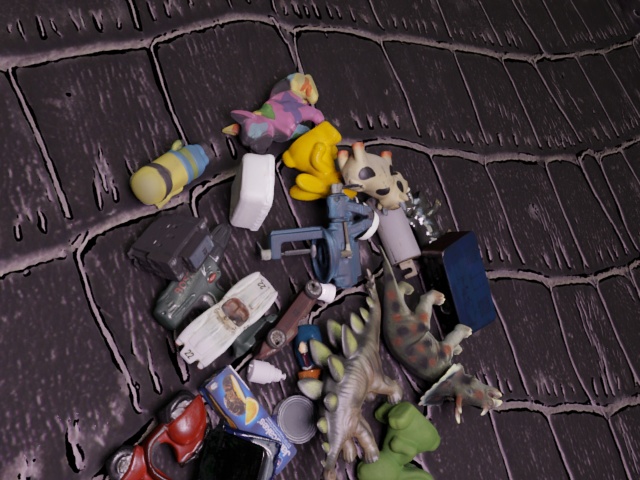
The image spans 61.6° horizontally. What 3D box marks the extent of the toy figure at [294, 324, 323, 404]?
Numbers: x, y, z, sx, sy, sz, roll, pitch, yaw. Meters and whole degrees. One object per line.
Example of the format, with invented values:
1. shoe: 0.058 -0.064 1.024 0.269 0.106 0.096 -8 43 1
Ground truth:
1. toy figure: -0.017 0.244 1.054 0.064 0.058 0.154 6 68 -32

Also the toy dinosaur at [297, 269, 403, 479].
1. toy dinosaur: 0.068 0.250 1.034 0.198 0.105 0.471 53 35 -21

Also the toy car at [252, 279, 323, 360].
1. toy car: -0.059 0.157 1.039 0.053 0.089 0.202 43 49 -6

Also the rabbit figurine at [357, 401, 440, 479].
1. rabbit figurine: 0.147 0.420 1.062 0.170 0.121 0.159 -46 103 -17

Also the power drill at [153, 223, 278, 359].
1. power drill: -0.180 0.102 1.008 0.207 0.086 0.232 46 57 -10

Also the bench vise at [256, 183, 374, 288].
1. bench vise: -0.006 -0.005 1.096 0.241 0.129 0.223 -6 104 -19

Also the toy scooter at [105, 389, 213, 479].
1. toy scooter: -0.240 0.345 0.875 0.135 0.075 0.184 48 58 -3

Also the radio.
1. radio: 0.326 0.104 1.260 0.131 0.073 0.229 -25 102 -33

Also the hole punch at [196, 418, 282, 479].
1. hole punch: -0.130 0.371 0.878 0.092 0.116 0.142 29 73 -65

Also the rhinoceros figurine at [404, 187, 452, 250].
1. rhinoceros figurine: 0.243 -0.054 1.323 0.112 0.073 0.190 -25 85 -24

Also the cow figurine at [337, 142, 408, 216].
1. cow figurine: 0.125 -0.127 1.167 0.195 0.086 0.127 9 72 -46

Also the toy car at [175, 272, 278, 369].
1. toy car: -0.160 0.136 0.932 0.073 0.056 0.202 48 59 0

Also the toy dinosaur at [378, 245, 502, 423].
1. toy dinosaur: 0.211 0.216 1.168 0.405 0.131 0.192 45 55 1

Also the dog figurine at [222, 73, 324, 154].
1. dog figurine: -0.110 -0.283 1.194 0.219 0.108 0.191 -8 75 -29

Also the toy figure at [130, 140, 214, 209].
1. toy figure: -0.286 -0.136 1.039 0.082 0.089 0.180 47 57 5

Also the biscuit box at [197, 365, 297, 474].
1. biscuit box: -0.129 0.320 0.956 0.059 0.063 0.202 -40 92 -34

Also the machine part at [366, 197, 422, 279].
1. machine part: 0.173 -0.028 1.263 0.079 0.079 0.243 -14 77 -33

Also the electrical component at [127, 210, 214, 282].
1. electrical component: -0.260 0.010 0.969 0.134 0.058 0.115 11 54 25

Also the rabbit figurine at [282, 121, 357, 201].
1. rabbit figurine: 0.007 -0.152 1.187 0.162 0.122 0.173 -34 82 -25
